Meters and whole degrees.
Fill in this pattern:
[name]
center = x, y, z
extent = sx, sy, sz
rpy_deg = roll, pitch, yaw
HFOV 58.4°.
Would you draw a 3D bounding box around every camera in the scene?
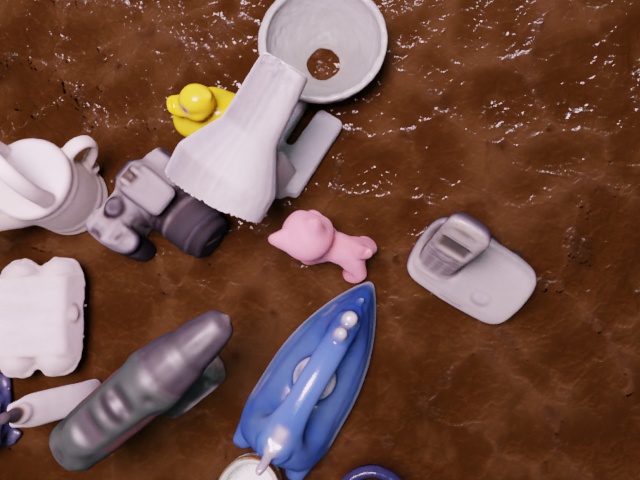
[camera]
center = -0.199, -0.028, 0.723
extent = 0.136, 0.101, 0.143
rpy_deg = 37, 84, 7

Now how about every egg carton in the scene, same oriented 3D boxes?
[egg carton]
center = -0.351, 0.097, 0.726
extent = 0.107, 0.069, 0.150
rpy_deg = -4, 81, 2

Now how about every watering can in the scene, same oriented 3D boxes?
[watering can]
center = -0.345, -0.063, 0.687
extent = 0.101, 0.194, 0.173
rpy_deg = 26, 83, 6

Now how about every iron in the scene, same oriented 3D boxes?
[iron]
center = -0.003, 0.155, 0.668
extent = 0.118, 0.141, 0.258
rpy_deg = 30, 84, 6

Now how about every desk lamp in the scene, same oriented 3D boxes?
[desk lamp]
center = -0.070, -0.114, 0.675
extent = 0.118, 0.213, 0.203
rpy_deg = 31, 84, 7

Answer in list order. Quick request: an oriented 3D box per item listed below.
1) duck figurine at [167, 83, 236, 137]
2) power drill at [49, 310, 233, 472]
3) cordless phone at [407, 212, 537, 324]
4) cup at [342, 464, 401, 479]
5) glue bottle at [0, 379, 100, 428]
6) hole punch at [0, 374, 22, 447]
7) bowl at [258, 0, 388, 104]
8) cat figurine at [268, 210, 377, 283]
[duck figurine]
center = -0.150, -0.175, 0.751
extent = 0.104, 0.086, 0.077
rpy_deg = -4, 81, 2
[power drill]
center = -0.175, 0.158, 0.640
extent = 0.230, 0.208, 0.075
rpy_deg = -39, 82, -4
[cordless phone]
center = 0.183, 0.029, 0.659
extent = 0.147, 0.185, 0.094
rpy_deg = 29, 84, 6
[cup]
center = 0.072, 0.300, 0.667
extent = 0.117, 0.095, 0.092
rpy_deg = -5, 81, 1
[glue bottle]
center = -0.318, 0.193, 0.658
extent = 0.078, 0.173, 0.037
rpy_deg = -17, 81, 0
[hole punch]
center = -0.441, 0.220, 0.700
extent = 0.108, 0.091, 0.101
rpy_deg = -9, 81, 1
[bowl]
center = 0.005, -0.251, 0.763
extent = 0.167, 0.075, 0.167
rpy_deg = 0, 81, 2
[cat figurine]
center = 0.006, 0.003, 0.703
extent = 0.127, 0.118, 0.067
rpy_deg = 18, 82, 5
